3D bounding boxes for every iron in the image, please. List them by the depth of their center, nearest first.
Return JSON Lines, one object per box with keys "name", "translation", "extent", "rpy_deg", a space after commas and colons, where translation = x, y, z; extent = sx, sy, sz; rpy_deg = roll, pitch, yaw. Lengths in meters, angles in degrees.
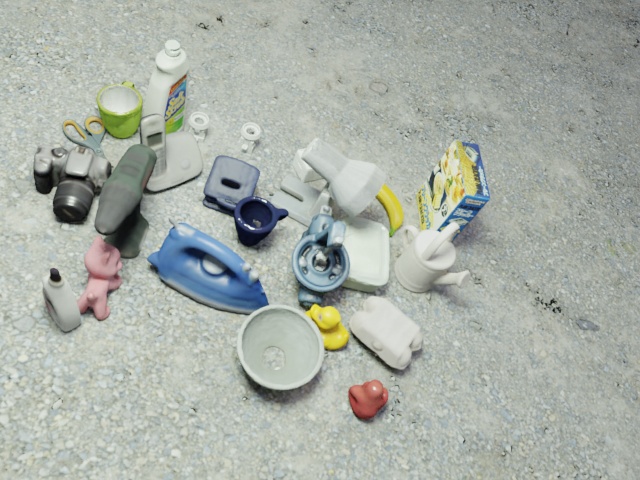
{"name": "iron", "translation": [-0.195, 0.048, 1.104], "extent": [0.258, 0.141, 0.119], "rpy_deg": [28, 54, 0]}

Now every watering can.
{"name": "watering can", "translation": [0.249, 0.032, 1.239], "extent": [0.173, 0.194, 0.101], "rpy_deg": [30, 54, 1]}

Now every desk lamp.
{"name": "desk lamp", "translation": [0.016, -0.115, 1.239], "extent": [0.203, 0.213, 0.118], "rpy_deg": [27, 54, -1]}

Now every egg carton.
{"name": "egg carton", "translation": [0.136, 0.190, 1.175], "extent": [0.150, 0.069, 0.107], "rpy_deg": [39, 54, 8]}

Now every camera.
{"name": "camera", "translation": [-0.495, -0.114, 1.127], "extent": [0.143, 0.100, 0.137], "rpy_deg": [10, 56, -13]}

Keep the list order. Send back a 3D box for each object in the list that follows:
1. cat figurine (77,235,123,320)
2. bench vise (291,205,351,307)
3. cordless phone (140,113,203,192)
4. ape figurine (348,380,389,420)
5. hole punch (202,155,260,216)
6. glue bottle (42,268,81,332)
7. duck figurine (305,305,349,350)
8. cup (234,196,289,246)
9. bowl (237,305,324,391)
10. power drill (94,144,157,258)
{"name": "cat figurine", "translation": [-0.399, 0.062, 1.037], "extent": [0.067, 0.117, 0.128], "rpy_deg": [14, 55, -10]}
{"name": "bench vise", "translation": [-0.001, 0.004, 1.153], "extent": [0.122, 0.219, 0.207], "rpy_deg": [-2, 60, -21]}
{"name": "cordless phone", "translation": [-0.314, -0.197, 1.192], "extent": [0.148, 0.185, 0.094], "rpy_deg": [-30, 72, -32]}
{"name": "ape figurine", "translation": [0.095, 0.293, 1.081], "extent": [0.078, 0.092, 0.076], "rpy_deg": [26, 54, -2]}
{"name": "hole punch", "translation": [-0.191, -0.115, 1.241], "extent": [0.109, 0.091, 0.101], "rpy_deg": [19, 54, -7]}
{"name": "glue bottle", "translation": [-0.442, 0.091, 0.969], "extent": [0.037, 0.173, 0.078], "rpy_deg": [-35, 75, -33]}
{"name": "duck figurine", "translation": [0.017, 0.167, 1.137], "extent": [0.104, 0.086, 0.078], "rpy_deg": [33, 54, 3]}
{"name": "cup", "translation": [-0.129, -0.033, 1.208], "extent": [0.118, 0.095, 0.091], "rpy_deg": [-9, 62, -24]}
{"name": "bowl", "translation": [-0.080, 0.212, 1.081], "extent": [0.168, 0.074, 0.167], "rpy_deg": [9, 56, -14]}
{"name": "power drill", "translation": [-0.363, -0.058, 1.071], "extent": [0.076, 0.208, 0.229], "rpy_deg": [15, 55, -10]}
